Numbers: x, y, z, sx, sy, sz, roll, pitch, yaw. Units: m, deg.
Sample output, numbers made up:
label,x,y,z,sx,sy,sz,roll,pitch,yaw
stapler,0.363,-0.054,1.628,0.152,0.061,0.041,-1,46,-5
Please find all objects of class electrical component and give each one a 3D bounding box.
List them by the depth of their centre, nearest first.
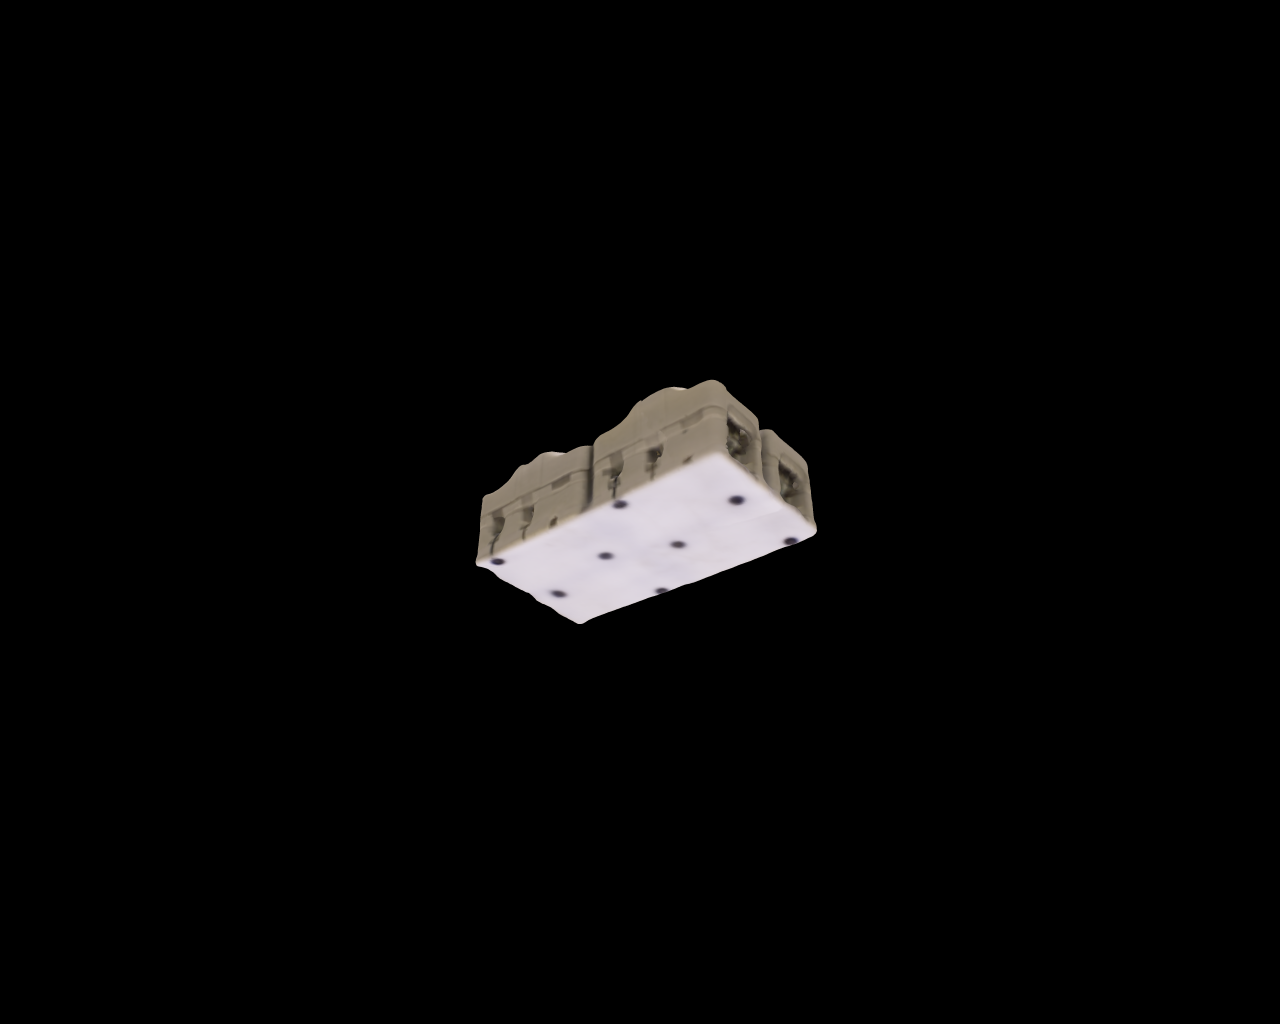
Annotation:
label,x,y,z,sx,sy,sz,roll,pitch,yaw
electrical component,0.001,-0.003,0.650,0.186,0.060,0.105,-24,-41,31
